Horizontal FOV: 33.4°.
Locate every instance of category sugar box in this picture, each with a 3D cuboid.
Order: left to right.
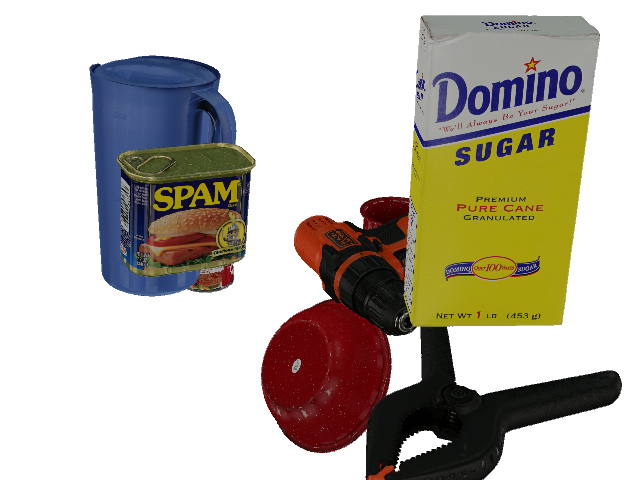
[{"bbox_3d":[0.099,-0.037,0.606,0.093,0.176,0.048,-1,27,-3],"label":"sugar box"}]

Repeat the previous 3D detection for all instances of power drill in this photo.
[{"bbox_3d":[0.091,0.011,0.928,0.187,0.057,0.185,-15,30,-21],"label":"power drill"}]

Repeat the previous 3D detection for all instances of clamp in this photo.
[{"bbox_3d":[0.091,0.116,0.758,0.165,0.036,0.209,26,40,38],"label":"clamp"}]

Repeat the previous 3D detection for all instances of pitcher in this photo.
[{"bbox_3d":[-0.169,-0.065,1.127,0.145,0.243,0.149,1,23,-10],"label":"pitcher"}]

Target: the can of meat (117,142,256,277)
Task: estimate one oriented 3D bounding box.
[{"bbox_3d":[-0.104,-0.024,0.822,0.101,0.084,0.057,-8,28,-27],"label":"can of meat"}]

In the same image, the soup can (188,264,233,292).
[{"bbox_3d":[-0.140,0.003,1.296,0.068,0.102,0.068,0,26,0],"label":"soup can"}]

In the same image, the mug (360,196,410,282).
[{"bbox_3d":[0.100,0.006,1.263,0.117,0.081,0.093,18,28,27],"label":"mug"}]

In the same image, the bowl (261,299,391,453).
[{"bbox_3d":[-0.008,0.131,1.080,0.162,0.162,0.055,0,-16,42],"label":"bowl"}]
